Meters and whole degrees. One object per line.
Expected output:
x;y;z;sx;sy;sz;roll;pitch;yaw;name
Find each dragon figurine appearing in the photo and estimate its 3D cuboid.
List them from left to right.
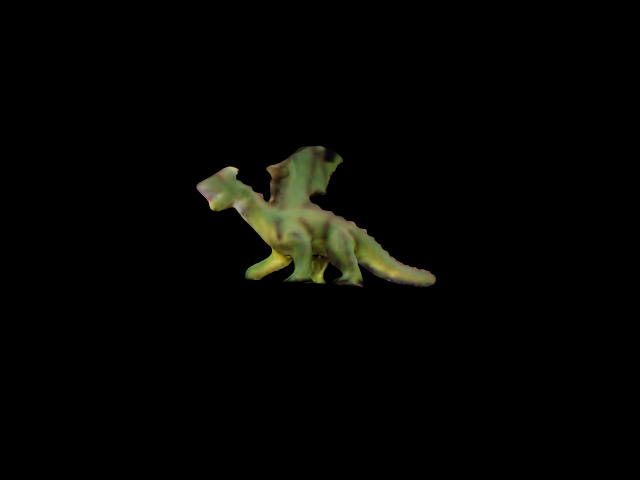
0.003;-0.043;0.850;0.410;0.245;0.121;3;-11;-20;dragon figurine
